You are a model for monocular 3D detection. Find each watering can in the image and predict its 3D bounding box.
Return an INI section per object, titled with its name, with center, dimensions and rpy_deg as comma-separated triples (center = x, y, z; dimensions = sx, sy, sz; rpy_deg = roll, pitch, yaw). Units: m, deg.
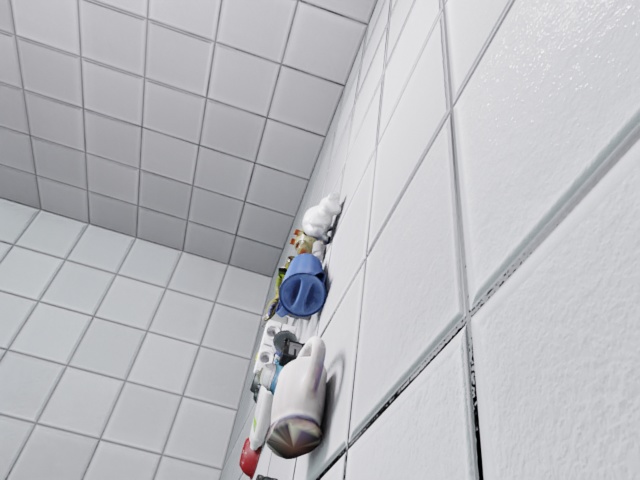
[watering can]
center = -0.055, 0.354, 1.094
dimensions = 0.230, 0.104, 0.340
rpy_deg = -81, 11, -47

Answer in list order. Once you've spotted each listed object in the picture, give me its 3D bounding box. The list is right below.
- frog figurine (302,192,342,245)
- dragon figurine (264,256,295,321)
[frog figurine]
center = 0.005, -0.085, 1.681
dimensions = 0.140, 0.123, 0.155
rpy_deg = -52, -23, -48
[dragon figurine]
center = -0.139, 0.215, 1.887
dimensions = 0.419, 0.122, 0.237
rpy_deg = -52, -9, -50
